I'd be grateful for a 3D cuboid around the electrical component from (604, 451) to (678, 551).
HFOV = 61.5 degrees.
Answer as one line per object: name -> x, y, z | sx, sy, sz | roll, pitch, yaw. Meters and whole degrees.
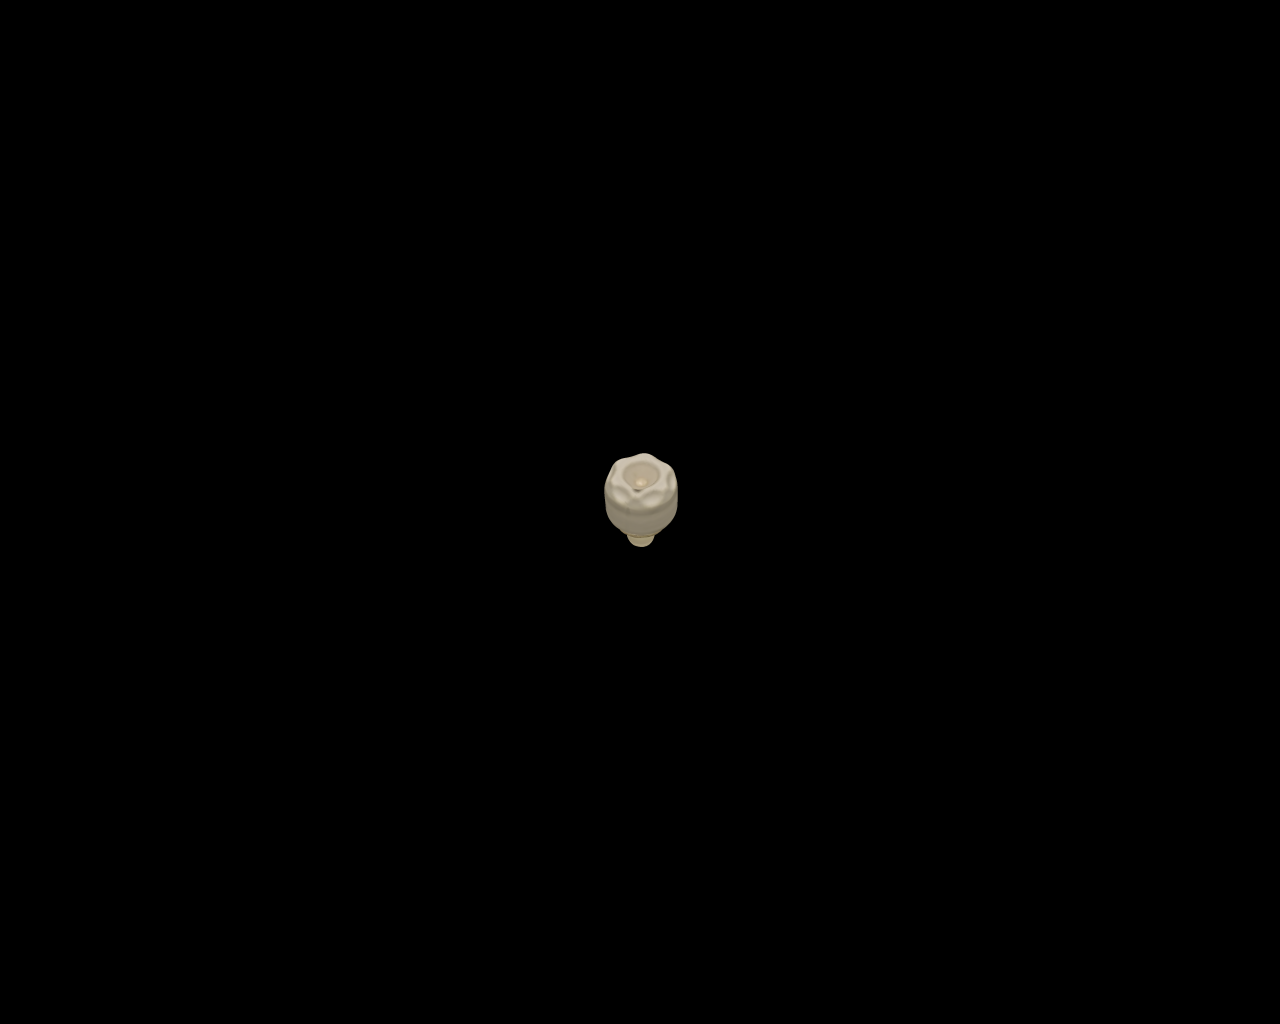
electrical component -> 0.001, -0.003, 0.650 | 0.043, 0.043, 0.062 | 0, -42, 0
